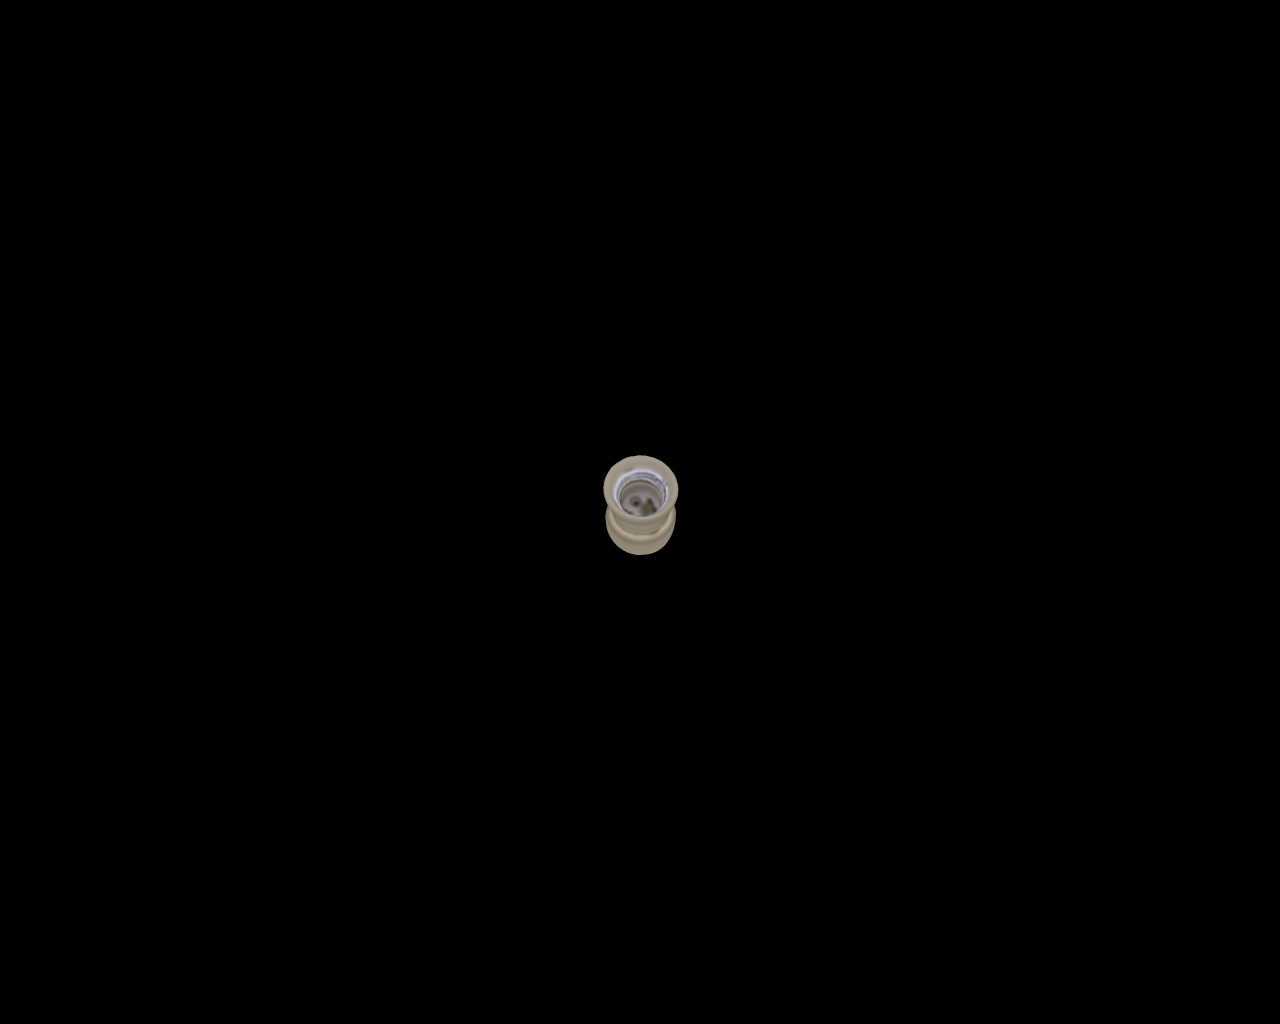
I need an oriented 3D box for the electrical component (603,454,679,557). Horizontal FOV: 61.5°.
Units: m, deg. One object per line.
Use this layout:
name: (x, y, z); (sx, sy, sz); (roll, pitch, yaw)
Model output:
electrical component: (0.001, -0.003, 0.650); (0.045, 0.045, 0.055); (0, -27, 0)
